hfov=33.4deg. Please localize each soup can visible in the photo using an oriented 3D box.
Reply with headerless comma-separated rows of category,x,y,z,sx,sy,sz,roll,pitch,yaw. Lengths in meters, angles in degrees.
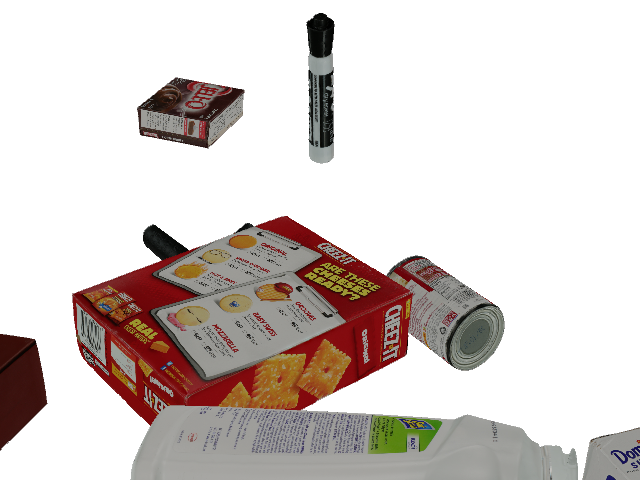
soup can,0.110,0.065,0.974,0.068,0.068,0.102,0,24,-38

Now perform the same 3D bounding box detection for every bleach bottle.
bleach bottle,0.023,0.139,0.628,0.251,0.068,0.102,-1,17,6

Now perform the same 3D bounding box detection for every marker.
marker,0.000,-0.107,0.758,0.020,0.121,0.020,0,44,0

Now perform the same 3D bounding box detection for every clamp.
clamp,-0.110,0.026,1.075,0.120,0.039,0.171,-11,33,-11

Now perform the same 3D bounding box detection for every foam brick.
foam brick,-0.224,0.102,0.694,0.053,0.051,0.078,6,29,22

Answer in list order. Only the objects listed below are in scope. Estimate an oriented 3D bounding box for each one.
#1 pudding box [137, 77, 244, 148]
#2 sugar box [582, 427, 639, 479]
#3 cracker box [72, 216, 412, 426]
pudding box,-0.149,-0.150,1.244,0.090,0.039,0.113,11,32,13
sugar box,0.184,0.177,0.501,0.048,0.093,0.176,-9,29,-21
cracker box,-0.060,0.069,0.840,0.213,0.072,0.164,-21,37,-34
